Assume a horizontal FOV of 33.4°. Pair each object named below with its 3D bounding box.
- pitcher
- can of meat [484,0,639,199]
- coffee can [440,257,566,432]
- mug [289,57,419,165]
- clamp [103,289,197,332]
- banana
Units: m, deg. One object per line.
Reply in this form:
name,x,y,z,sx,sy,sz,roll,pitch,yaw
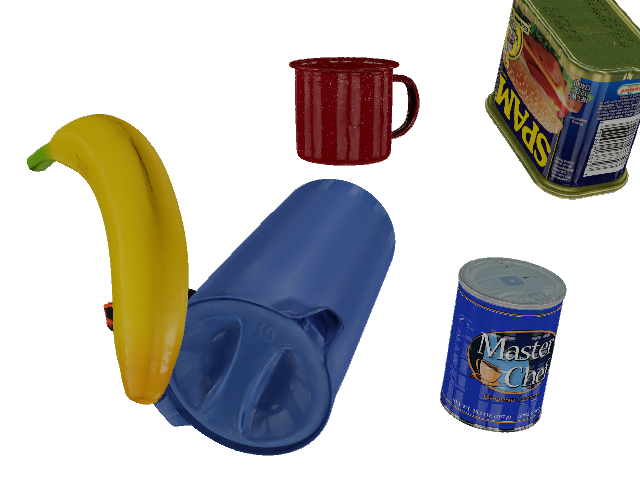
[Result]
pitcher,-0.029,0.050,0.844,0.149,0.145,0.242,12,30,14
can of meat,0.139,-0.088,0.598,0.057,0.084,0.102,-10,46,-15
coffee can,0.177,0.101,1.046,0.103,0.140,0.103,5,23,-2
mug,0.031,-0.112,0.910,0.117,0.081,0.093,-7,17,-24
clamp,-0.112,0.091,1.036,0.210,0.036,0.164,3,35,5
banana,-0.097,-0.009,0.527,0.037,0.070,0.198,12,30,-36
